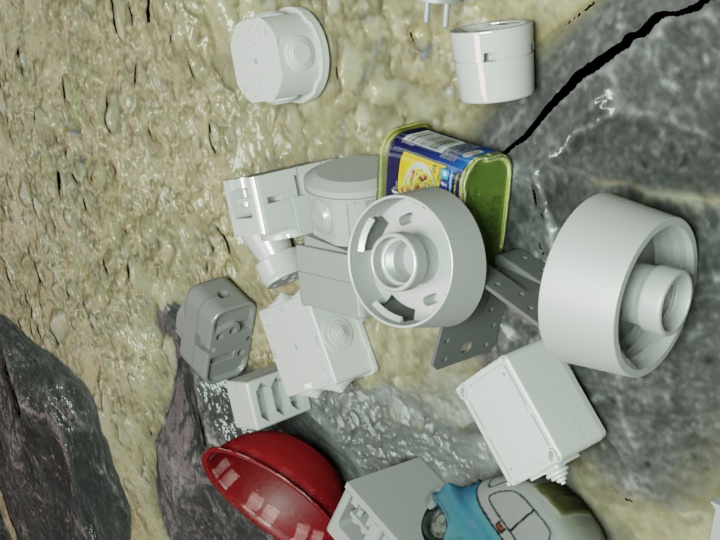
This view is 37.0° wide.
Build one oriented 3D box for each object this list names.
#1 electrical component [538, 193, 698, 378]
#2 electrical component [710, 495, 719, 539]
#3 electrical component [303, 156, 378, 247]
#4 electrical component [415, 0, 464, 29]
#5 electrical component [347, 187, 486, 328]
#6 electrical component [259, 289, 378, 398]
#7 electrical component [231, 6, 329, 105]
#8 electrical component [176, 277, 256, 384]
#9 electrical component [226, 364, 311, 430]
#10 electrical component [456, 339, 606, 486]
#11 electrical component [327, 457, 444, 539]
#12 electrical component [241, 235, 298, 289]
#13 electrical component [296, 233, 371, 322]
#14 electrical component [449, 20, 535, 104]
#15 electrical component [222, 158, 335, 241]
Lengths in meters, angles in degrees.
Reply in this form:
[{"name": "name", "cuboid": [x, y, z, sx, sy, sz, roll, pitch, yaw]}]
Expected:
[{"name": "electrical component", "cuboid": [0.163, 0.012, 0.645, 0.060, 0.108, 0.108, 19, 118, 40]}, {"name": "electrical component", "cuboid": [0.248, 0.164, 0.649, 0.064, 0.042, 0.081, 22, 121, 41]}, {"name": "electrical component", "cuboid": [-0.003, -0.056, 0.843, 0.080, 0.080, 0.051, 23, 126, 45]}, {"name": "electrical component", "cuboid": [0.054, -0.203, 0.735, 0.138, 0.052, 0.073, 27, 124, 43]}, {"name": "electrical component", "cuboid": [0.041, -0.007, 0.738, 0.099, 0.064, 0.099, 5, 98, 40]}, {"name": "electrical component", "cuboid": [-0.040, 0.062, 0.959, 0.100, 0.048, 0.099, -21, 87, 53]}, {"name": "electrical component", "cuboid": [-0.067, -0.177, 0.897, 0.080, 0.051, 0.080, 23, 121, 45]}, {"name": "electrical component", "cuboid": [-0.147, 0.059, 1.087, 0.059, 0.054, 0.095, 40, 132, 35]}, {"name": "electrical component", "cuboid": [-0.099, 0.120, 1.042, 0.077, 0.066, 0.047, -4, 101, 51]}, {"name": "electrical component", "cuboid": [0.126, 0.104, 0.759, 0.062, 0.061, 0.096, -44, 69, 49]}, {"name": "electrical component", "cuboid": [0.055, 0.233, 0.870, 0.150, 0.089, 0.061, 44, 125, 32]}, {"name": "electrical component", "cuboid": [-0.078, -0.016, 0.979, 0.045, 0.045, 0.055, -38, 74, 51]}, {"name": "electrical component", "cuboid": [0.000, 0.000, 0.875, 0.096, 0.062, 0.061, 12, 113, 49]}, {"name": "electrical component", "cuboid": [0.089, -0.139, 0.716, 0.055, 0.055, 0.047, 13, 117, 48]}, {"name": "electrical component", "cuboid": [-0.062, -0.057, 0.906, 0.050, 0.089, 0.055, -1, 104, 51]}]
